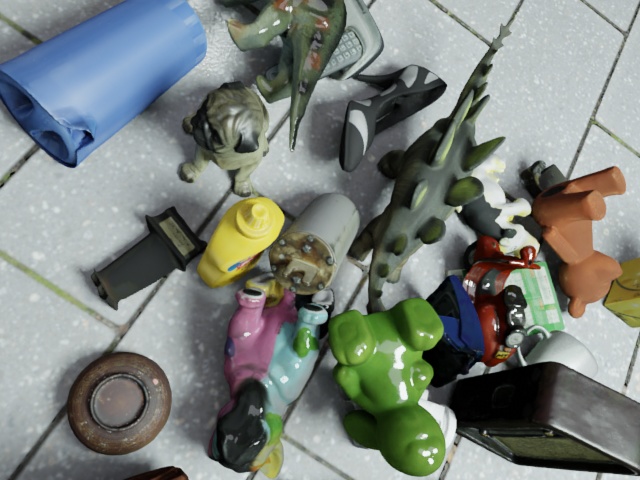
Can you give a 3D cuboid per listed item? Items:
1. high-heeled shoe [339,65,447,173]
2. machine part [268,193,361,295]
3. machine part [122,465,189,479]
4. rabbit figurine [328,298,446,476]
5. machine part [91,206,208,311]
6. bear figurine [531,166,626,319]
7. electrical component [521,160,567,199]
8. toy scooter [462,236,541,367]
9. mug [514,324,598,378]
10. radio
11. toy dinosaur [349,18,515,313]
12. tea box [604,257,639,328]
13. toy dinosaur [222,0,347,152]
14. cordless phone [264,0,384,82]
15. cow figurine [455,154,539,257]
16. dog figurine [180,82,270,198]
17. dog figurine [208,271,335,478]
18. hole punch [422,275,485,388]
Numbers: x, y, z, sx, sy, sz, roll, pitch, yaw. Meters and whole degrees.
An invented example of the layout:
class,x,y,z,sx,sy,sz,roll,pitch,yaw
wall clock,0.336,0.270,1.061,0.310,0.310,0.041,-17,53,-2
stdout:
class,x,y,z,sx,sy,sz,roll,pitch,yaw
high-heeled shoe,0.109,-0.172,0.780,0.145,0.086,0.249,11,53,2
machine part,-0.001,-0.002,0.655,0.079,0.079,0.243,39,24,-3
machine part,-0.210,0.278,0.483,0.201,0.201,0.087,-16,77,-21
rabbit figurine,0.071,0.173,0.582,0.121,0.159,0.170,-6,56,-18
machine part,-0.211,0.023,0.654,0.139,0.039,0.084,-43,98,-26
bear figurine,0.395,0.010,0.790,0.120,0.132,0.195,-32,98,-34
electrical component,0.378,-0.084,0.874,0.078,0.045,0.102,-30,85,-22
toy scooter,0.243,0.072,0.716,0.075,0.135,0.184,9,70,-17
mug,0.315,0.181,0.754,0.107,0.081,0.109,-38,91,-17
radio,0.256,0.215,0.643,0.131,0.229,0.073,28,64,-5
toy dinosaur,0.158,-0.096,0.724,0.105,0.198,0.471,27,69,-12
tea box,0.531,0.068,0.809,0.068,0.169,0.098,38,65,-4
toy dinosaur,-0.035,-0.322,0.724,0.192,0.131,0.405,-26,78,8
cordless phone,-0.013,-0.295,0.799,0.184,0.088,0.146,-28,84,-9
cow figurine,0.257,-0.037,0.808,0.098,0.068,0.167,-22,78,-17
dog figurine,-0.102,-0.158,0.661,0.121,0.190,0.172,4,71,-17
dog figurine,-0.061,0.158,0.627,0.109,0.191,0.219,16,99,5
hole punch,0.157,0.119,0.697,0.092,0.142,0.116,-32,74,-28
